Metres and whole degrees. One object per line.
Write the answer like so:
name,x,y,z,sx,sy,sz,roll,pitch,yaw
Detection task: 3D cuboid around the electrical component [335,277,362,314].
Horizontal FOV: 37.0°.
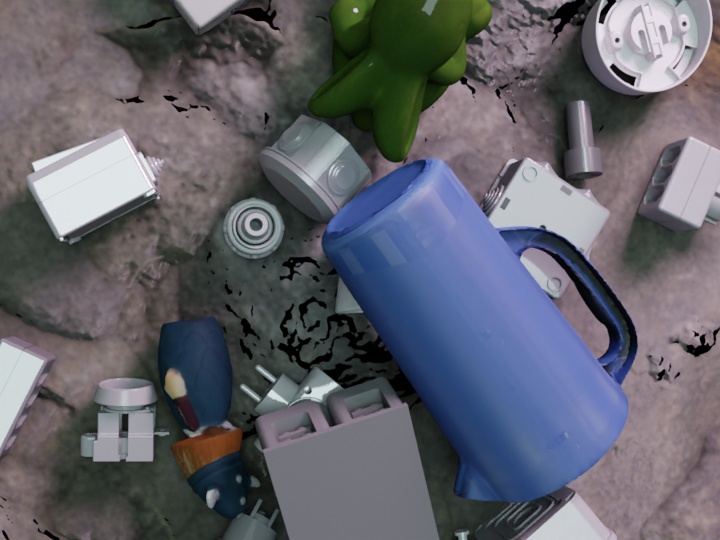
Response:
electrical component,0.000,0.000,0.848,0.044,0.044,0.065,-4,85,-8

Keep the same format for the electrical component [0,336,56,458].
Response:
electrical component,-0.284,0.087,0.805,0.076,0.047,0.083,26,85,-6

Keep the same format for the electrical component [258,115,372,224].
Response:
electrical component,-0.035,-0.076,0.825,0.080,0.080,0.051,42,79,-5

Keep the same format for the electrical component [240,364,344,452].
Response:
electrical component,-0.056,0.106,0.836,0.079,0.044,0.077,39,84,-5

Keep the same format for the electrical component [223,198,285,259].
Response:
electrical component,-0.081,-0.033,0.826,0.048,0.062,0.048,0,89,-8

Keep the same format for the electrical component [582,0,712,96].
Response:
electrical component,0.230,-0.191,0.869,0.099,0.064,0.099,0,89,-7

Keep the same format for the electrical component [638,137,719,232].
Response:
electrical component,0.281,-0.062,0.882,0.077,0.047,0.065,25,86,-6

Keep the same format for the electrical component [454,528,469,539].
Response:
electrical component,0.086,0.245,0.854,0.040,0.040,0.078,-8,90,-8

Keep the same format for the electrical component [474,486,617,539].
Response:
electrical component,0.143,0.209,0.826,0.078,0.113,0.057,-40,91,-6

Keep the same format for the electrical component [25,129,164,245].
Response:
electrical component,-0.196,-0.068,0.812,0.096,0.062,0.061,-29,93,-7

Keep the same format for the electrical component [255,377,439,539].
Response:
electrical component,-0.003,0.183,0.806,0.105,0.060,0.186,-17,113,-9

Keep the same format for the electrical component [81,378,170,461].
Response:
electrical component,-0.179,0.113,0.820,0.066,0.048,0.055,1,96,-8

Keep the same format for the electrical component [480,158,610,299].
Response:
electrical component,0.140,-0.032,0.862,0.100,0.048,0.099,32,85,-6
